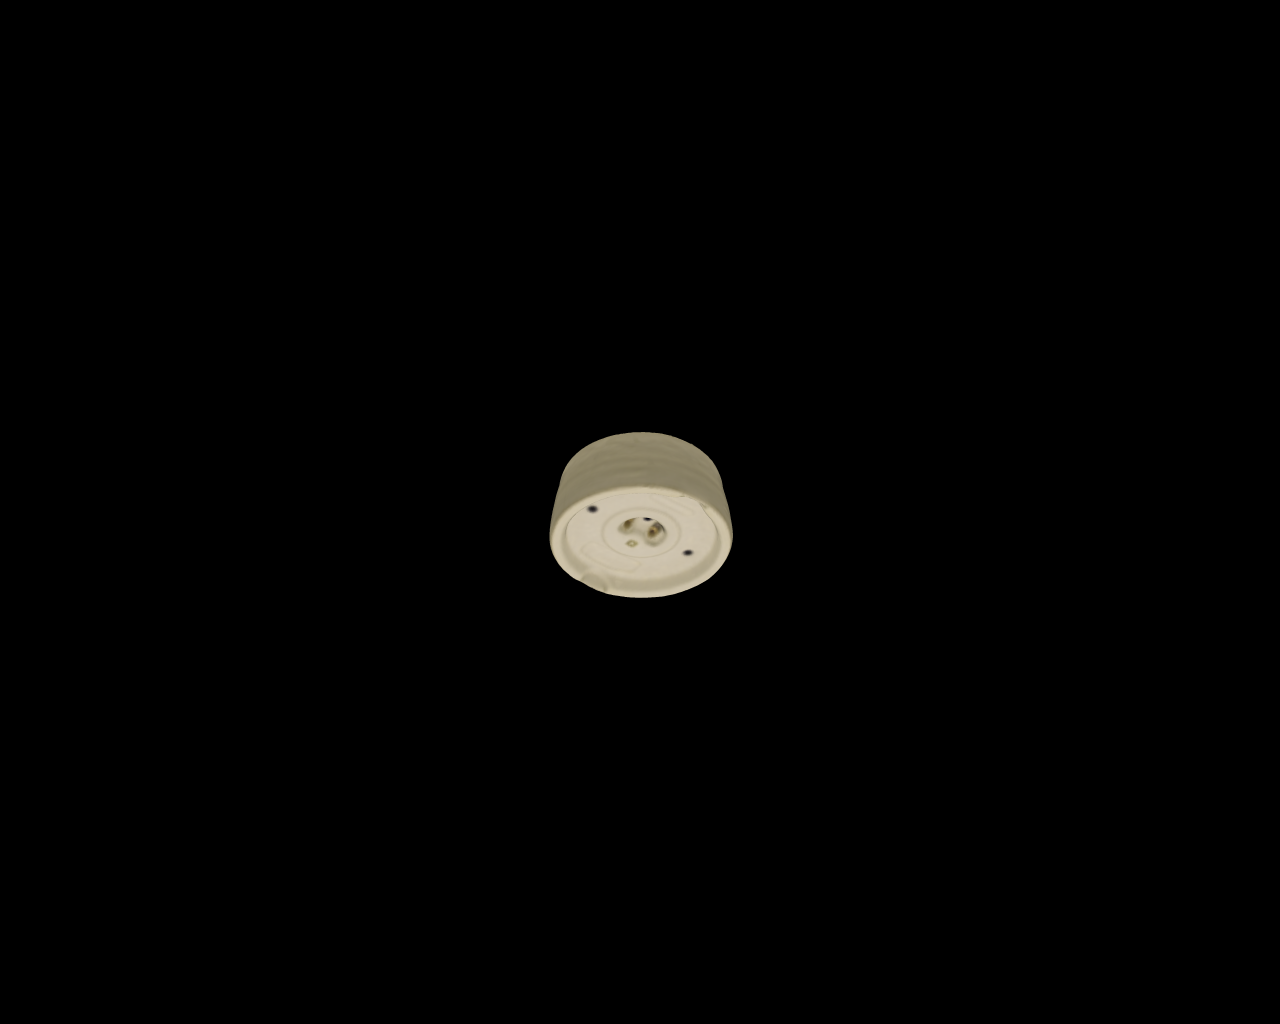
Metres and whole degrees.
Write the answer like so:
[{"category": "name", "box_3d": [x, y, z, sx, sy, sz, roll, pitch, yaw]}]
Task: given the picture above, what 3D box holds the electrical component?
[{"category": "electrical component", "box_3d": [0.001, -0.003, 0.650, 0.108, 0.060, 0.108, 0, -40, 0]}]
